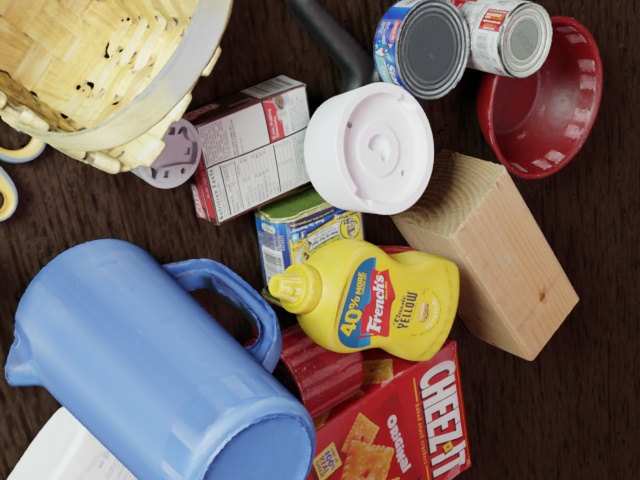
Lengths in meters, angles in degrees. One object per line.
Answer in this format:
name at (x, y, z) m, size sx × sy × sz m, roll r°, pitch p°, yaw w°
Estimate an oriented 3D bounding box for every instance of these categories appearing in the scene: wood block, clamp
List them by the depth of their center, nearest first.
clamp at (0.059, -0.155, 0.945) m, size 0.164 × 0.036 × 0.210 m, roll -31°, pitch 122°, yaw -26°
wood block at (0.167, 0.017, 1.062) m, size 0.090 × 0.090 × 0.206 m, roll -49°, pitch 130°, yaw -15°

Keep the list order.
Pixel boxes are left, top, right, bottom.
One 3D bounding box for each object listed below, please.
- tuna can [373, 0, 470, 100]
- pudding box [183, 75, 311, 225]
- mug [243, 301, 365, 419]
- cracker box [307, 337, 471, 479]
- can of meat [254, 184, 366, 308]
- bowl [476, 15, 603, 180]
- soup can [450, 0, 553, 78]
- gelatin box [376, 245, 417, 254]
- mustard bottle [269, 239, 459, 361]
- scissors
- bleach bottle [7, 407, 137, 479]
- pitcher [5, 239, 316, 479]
tuna can at (0.087, -0.165, 0.916) m, size 0.085 × 0.034 × 0.086 m, roll -11°, pitch 108°, yaw -36°
pudding box at (-0.057, -0.075, 0.881) m, size 0.113 × 0.039 × 0.090 m, roll -25°, pitch 122°, yaw -27°
mug at (-0.020, 0.107, 0.956) m, size 0.081 × 0.093 × 0.117 m, roll -24°, pitch 84°, yaw -36°
cracker box at (0.048, 0.202, 1.048) m, size 0.213 × 0.072 × 0.164 m, roll -27°, pitch 122°, yaw -29°
can of meat at (-0.006, 0.001, 0.939) m, size 0.101 × 0.058 × 0.084 m, roll -22°, pitch 117°, yaw -32°
bowl at (0.206, -0.144, 1.055) m, size 0.161 × 0.055 × 0.162 m, roll -15°, pitch 115°, yaw -34°
soup can at (0.149, -0.186, 0.961) m, size 0.068 × 0.102 × 0.068 m, roll -14°, pitch 115°, yaw -34°
gelatin box at (0.055, 0.049, 1.024) m, size 0.073 × 0.030 × 0.089 m, roll 2°, pitch 105°, yaw -38°
mustard bottle at (0.035, 0.049, 0.909) m, size 0.191 × 0.058 × 0.096 m, roll 11°, pitch 99°, yaw -41°
scissors at (-0.261, -0.096, 0.723) m, size 0.096 × 0.016 × 0.201 m, roll -46°, pitch 129°, yaw -18°
bleach bottle at (-0.137, 0.238, 0.896) m, size 0.250 × 0.068 × 0.102 m, roll 41°, pitch 77°, yaw -34°
pitcher at (-0.104, 0.099, 0.771) m, size 0.144 × 0.243 × 0.149 m, roll 23°, pitch 97°, yaw -45°
